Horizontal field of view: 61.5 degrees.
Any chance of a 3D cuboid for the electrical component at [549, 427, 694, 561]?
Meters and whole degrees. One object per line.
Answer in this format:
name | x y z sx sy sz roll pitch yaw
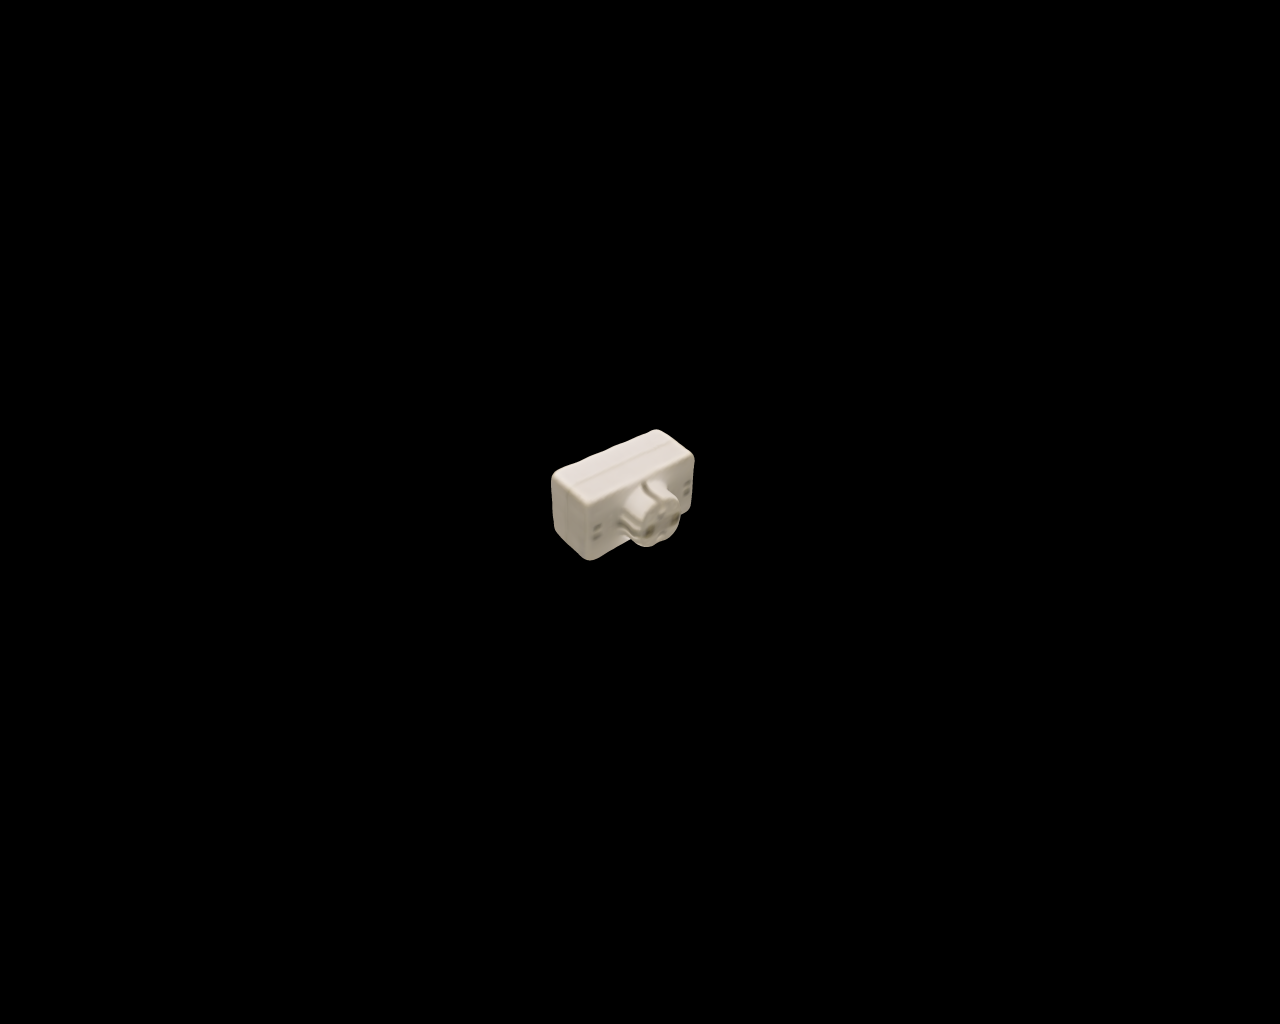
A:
electrical component | 0.001 -0.003 0.650 0.083 0.047 0.076 -26 46 -28
